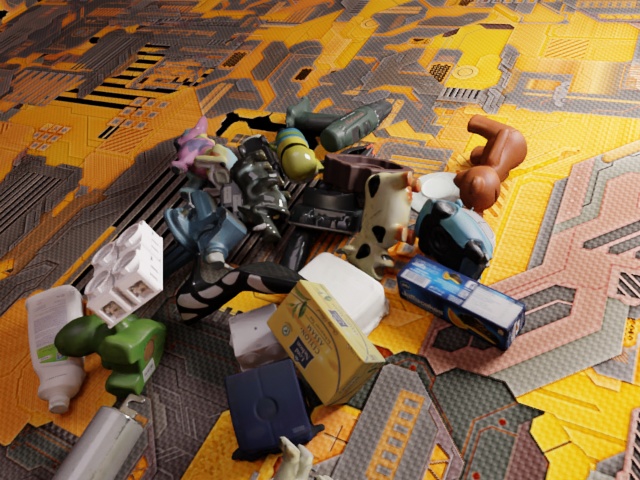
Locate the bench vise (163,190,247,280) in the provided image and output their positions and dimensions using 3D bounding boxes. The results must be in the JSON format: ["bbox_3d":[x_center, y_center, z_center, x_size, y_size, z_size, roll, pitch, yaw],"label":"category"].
[{"bbox_3d":[-0.259,0.015,1.048,0.240,0.128,0.224,-37,55,8],"label":"bench vise"}]

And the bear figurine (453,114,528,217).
[{"bbox_3d":[0.307,-0.134,1.027,0.132,0.120,0.196,26,63,39],"label":"bear figurine"}]

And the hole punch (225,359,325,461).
[{"bbox_3d":[-0.074,0.245,0.786,0.142,0.092,0.116,-15,48,-4],"label":"hole punch"}]

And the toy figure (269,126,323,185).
[{"bbox_3d":[-0.060,-0.189,1.165,0.082,0.089,0.180,-35,43,13],"label":"toy figure"}]

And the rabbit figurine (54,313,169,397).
[{"bbox_3d":[-0.359,0.161,0.912,0.170,0.121,0.159,10,41,10],"label":"rabbit figurine"}]

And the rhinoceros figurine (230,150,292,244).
[{"bbox_3d":[-0.117,-0.084,1.046,0.112,0.073,0.190,-25,70,-3],"label":"rhinoceros figurine"}]

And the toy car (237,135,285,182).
[{"bbox_3d":[-0.135,-0.174,1.231,0.073,0.056,0.202,-25,48,-1],"label":"toy car"}]

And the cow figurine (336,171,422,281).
[{"bbox_3d":[0.103,-0.023,0.951,0.127,0.085,0.194,6,87,34],"label":"cow figurine"}]

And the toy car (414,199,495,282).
[{"bbox_3d":[0.247,-0.005,0.928,0.103,0.109,0.162,-19,51,-28],"label":"toy car"}]

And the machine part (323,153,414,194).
[{"bbox_3d":[0.094,-0.129,1.066,0.179,0.056,0.179,7,17,-2],"label":"machine part"}]

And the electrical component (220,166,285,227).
[{"bbox_3d":[-0.141,-0.088,1.120,0.134,0.058,0.115,-5,69,6],"label":"electrical component"}]

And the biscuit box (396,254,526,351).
[{"bbox_3d":[0.221,0.096,0.862,0.203,0.062,0.059,27,59,35],"label":"biscuit box"}]

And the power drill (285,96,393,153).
[{"bbox_3d":[0.037,-0.286,1.280,0.208,0.085,0.232,21,45,24],"label":"power drill"}]

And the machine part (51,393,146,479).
[{"bbox_3d":[-0.336,0.333,0.780,0.079,0.079,0.243,8,50,23],"label":"machine part"}]

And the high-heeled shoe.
[{"bbox_3d":[-0.137,0.106,0.925,0.249,0.145,0.086,13,15,18],"label":"high-heeled shoe"}]

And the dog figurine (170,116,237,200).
[{"bbox_3d":[-0.264,-0.205,1.266,0.192,0.108,0.219,-7,43,11],"label":"dog figurine"}]

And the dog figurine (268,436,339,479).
[{"bbox_3d":[-0.047,0.370,0.663,0.173,0.121,0.190,30,74,40],"label":"dog figurine"}]

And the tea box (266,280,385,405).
[{"bbox_3d":[0.006,0.153,0.818,0.098,0.068,0.170,-53,57,15],"label":"tea box"}]

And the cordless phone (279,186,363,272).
[{"bbox_3d":[-0.001,-0.003,1.026,0.147,0.088,0.184,11,62,24],"label":"cordless phone"}]
